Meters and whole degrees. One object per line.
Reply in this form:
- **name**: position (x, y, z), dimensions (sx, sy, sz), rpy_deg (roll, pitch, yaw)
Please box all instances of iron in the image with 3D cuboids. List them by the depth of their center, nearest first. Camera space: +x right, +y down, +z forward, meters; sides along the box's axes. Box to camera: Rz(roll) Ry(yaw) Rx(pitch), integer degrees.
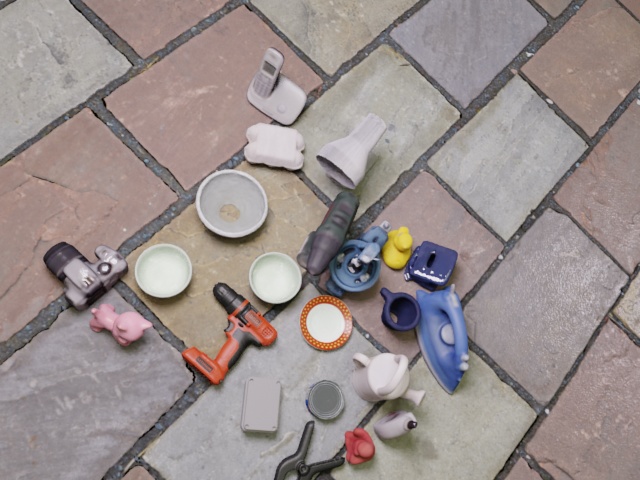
- **iron**: position (0.310, 0.231, 1.355), dimensions (0.119, 0.141, 0.258), rpy_deg (-6, 75, -17)

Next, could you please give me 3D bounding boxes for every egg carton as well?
- **egg carton**: position (-0.112, -0.231, 1.425), dimensions (0.150, 0.069, 0.107), rpy_deg (7, 71, -13)

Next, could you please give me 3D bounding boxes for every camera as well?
- **camera**: position (-0.503, 0.055, 1.214), dimensions (0.137, 0.100, 0.143), rpy_deg (43, 68, 1)

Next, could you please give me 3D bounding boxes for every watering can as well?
- **watering can**: position (0.153, 0.303, 1.262), dimensions (0.173, 0.194, 0.101), rpy_deg (15, 70, -10)

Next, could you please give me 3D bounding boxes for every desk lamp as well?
- **desk lamp**: position (0.076, -0.207, 1.391), dimensions (0.118, 0.213, 0.203), rpy_deg (39, 68, 0)

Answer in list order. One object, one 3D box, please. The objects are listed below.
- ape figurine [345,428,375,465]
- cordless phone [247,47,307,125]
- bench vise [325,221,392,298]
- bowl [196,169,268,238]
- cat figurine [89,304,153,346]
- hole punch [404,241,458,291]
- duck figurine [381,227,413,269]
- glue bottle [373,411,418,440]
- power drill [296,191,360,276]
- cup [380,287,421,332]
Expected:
- **ape figurine**: position (0.091, 0.456, 1.252), dimensions (0.076, 0.092, 0.078), rpy_deg (37, 68, -1)
- **cordless phone**: position (-0.097, -0.383, 1.415), dimensions (0.147, 0.185, 0.094), rpy_deg (31, 68, -4)
- **bench vise**: position (0.097, 0.023, 1.321), dimensions (0.121, 0.219, 0.207), rpy_deg (23, 69, -7)
- **bowl**: position (-0.209, -0.076, 1.348), dimensions (0.168, 0.074, 0.167), rpy_deg (4, 72, -14)
- **cat figurine**: position (-0.416, 0.174, 1.191), dimensions (0.128, 0.117, 0.067), rpy_deg (27, 68, -5)
- **hole punch**: position (0.275, 0.062, 1.426), dimensions (0.101, 0.091, 0.109), rpy_deg (29, 68, -4)
- **duck figurine**: position (0.199, 0.016, 1.423), dimensions (0.077, 0.086, 0.104), rpy_deg (12, 70, -11)
- **glue bottle**: position (0.176, 0.402, 1.248), dimensions (0.078, 0.173, 0.037), rpy_deg (-31, 83, -21)
- **power drill**: position (0.012, 0.005, 1.310), dimensions (0.075, 0.208, 0.230), rpy_deg (28, 68, -4)
- **cup**: position (0.173, 0.168, 1.363), dimensions (0.092, 0.095, 0.118), rpy_deg (-39, 86, -22)
